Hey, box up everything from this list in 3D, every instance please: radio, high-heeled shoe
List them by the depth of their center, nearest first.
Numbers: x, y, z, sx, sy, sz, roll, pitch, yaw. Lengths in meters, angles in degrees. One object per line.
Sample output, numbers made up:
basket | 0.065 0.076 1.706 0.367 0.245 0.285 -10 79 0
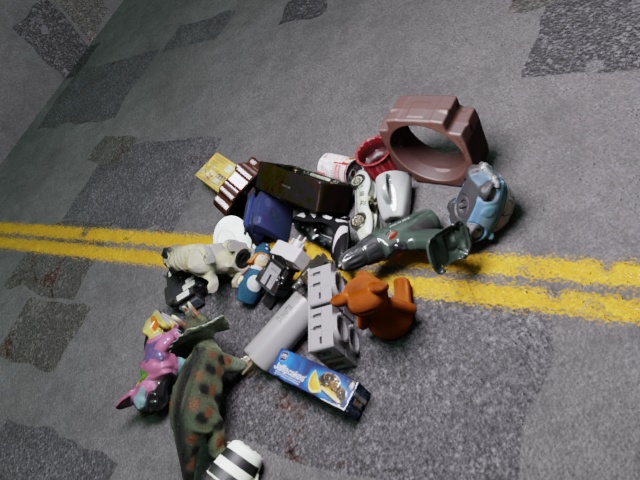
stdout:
high-heeled shoe | -0.002 -0.004 1.202 0.145 0.086 0.249 -4 28 6
radio | -0.037 -0.128 1.296 0.230 0.131 0.073 26 109 41

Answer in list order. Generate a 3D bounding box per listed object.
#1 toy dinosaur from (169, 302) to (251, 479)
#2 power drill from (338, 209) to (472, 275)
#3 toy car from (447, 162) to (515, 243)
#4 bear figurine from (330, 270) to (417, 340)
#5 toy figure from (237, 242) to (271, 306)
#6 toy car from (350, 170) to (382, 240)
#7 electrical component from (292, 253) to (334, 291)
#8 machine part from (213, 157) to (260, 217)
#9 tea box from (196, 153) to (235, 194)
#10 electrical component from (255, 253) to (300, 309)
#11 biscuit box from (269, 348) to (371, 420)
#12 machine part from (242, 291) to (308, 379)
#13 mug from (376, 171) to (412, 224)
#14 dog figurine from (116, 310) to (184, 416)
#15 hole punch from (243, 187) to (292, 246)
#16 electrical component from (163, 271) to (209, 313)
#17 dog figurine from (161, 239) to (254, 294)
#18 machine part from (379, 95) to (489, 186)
toy dinosaur | -0.243 0.308 1.074 0.131 0.192 0.405 -17 48 24
power drill | 0.173 0.014 1.041 0.232 0.086 0.207 -28 13 -25
toy car | 0.323 -0.069 1.049 0.103 0.161 0.109 4 36 -19
bear figurine | 0.099 0.105 1.003 0.120 0.195 0.132 -25 46 19
toy figure | -0.149 0.077 1.271 0.058 0.064 0.154 7 73 41
toy car | 0.107 -0.072 1.216 0.056 0.073 0.202 -16 50 24
electrical component | -0.012 0.072 1.187 0.078 0.045 0.102 -54 -6 38
machine part | -0.205 -0.133 1.406 0.056 0.179 0.179 40 82 7
tea box | -0.273 -0.174 1.544 0.098 0.068 0.170 -46 44 -7
electrical component | -0.106 0.097 1.216 0.075 0.047 0.119 40 103 34
biscuit box | -0.005 0.274 1.035 0.203 0.062 0.059 14 65 38
machine part | -0.078 0.193 1.132 0.243 0.079 0.079 -48 46 -6
mug | 0.161 -0.093 1.181 0.081 0.109 0.107 -9 66 20
dog figurine | -0.382 0.293 1.238 0.192 0.108 0.219 27 77 42
hole punch | -0.130 -0.052 1.333 0.092 0.115 0.142 -5 55 20
electrical component | -0.338 0.119 1.372 0.115 0.058 0.134 -32 46 12
dog figurine | -0.274 0.039 1.318 0.191 0.172 0.121 18 108 42
machine part | 0.244 -0.212 1.145 0.201 0.201 0.087 12 61 39
